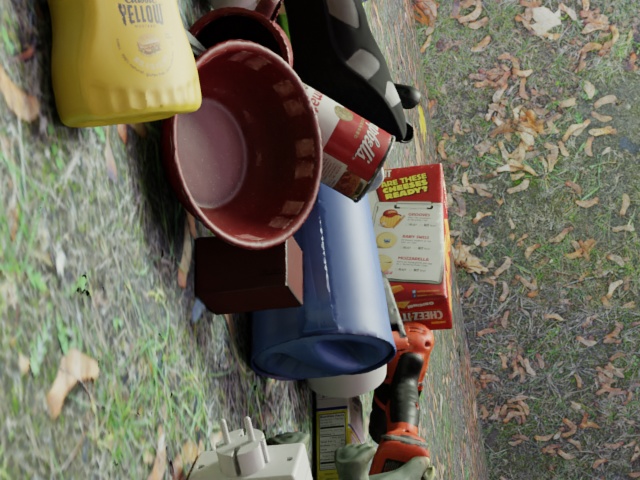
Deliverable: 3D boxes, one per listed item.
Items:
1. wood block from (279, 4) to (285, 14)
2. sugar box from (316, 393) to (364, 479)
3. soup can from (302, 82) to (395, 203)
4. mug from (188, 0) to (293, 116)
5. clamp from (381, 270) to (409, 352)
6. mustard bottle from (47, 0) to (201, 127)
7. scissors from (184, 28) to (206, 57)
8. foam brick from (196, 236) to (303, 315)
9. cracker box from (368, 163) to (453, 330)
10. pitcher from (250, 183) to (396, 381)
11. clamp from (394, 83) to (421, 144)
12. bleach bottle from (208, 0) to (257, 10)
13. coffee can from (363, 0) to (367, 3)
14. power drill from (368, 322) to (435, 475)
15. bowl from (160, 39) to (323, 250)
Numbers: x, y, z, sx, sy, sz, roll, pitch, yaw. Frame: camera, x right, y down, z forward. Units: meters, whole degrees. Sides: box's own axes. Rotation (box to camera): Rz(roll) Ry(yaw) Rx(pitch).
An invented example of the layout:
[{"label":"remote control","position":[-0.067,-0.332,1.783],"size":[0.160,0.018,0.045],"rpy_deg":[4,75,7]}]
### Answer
[{"label":"wood block","position":[-0.043,-0.314,1.121],"size":[0.206,0.090,0.091],"rpy_deg":[18,65,-77]},{"label":"sugar box","position":[0.024,0.249,1.199],"size":[0.093,0.048,0.176],"rpy_deg":[67,16,-55]},{"label":"soup can","position":[0.005,-0.086,0.926],"size":[0.068,0.102,0.068],"rpy_deg":[-59,-173,11]},{"label":"mug","position":[-0.062,-0.163,0.909],"size":[0.117,0.093,0.081],"rpy_deg":[-63,-179,14]},{"label":"clamp","position":[0.033,0.065,1.108],"size":[0.210,0.036,0.165],"rpy_deg":[-124,-143,-51]},{"label":"mustard bottle","position":[-0.131,-0.169,0.659],"size":[0.096,0.058,0.191],"rpy_deg":[-13,95,-46]},{"label":"scissors","position":[-0.126,-0.151,0.767],"size":[0.201,0.016,0.096],"rpy_deg":[52,37,-57]},{"label":"foam brick","position":[-0.057,0.027,0.873],"size":[0.051,0.078,0.053],"rpy_deg":[60,27,-64]},{"label":"cracker box","position":[0.074,0.012,1.293],"size":[0.072,0.164,0.213],"rpy_deg":[73,15,-47]},{"label":"pitcher","position":[-0.007,0.001,1.007],"size":[0.144,0.149,0.243],"rpy_deg":[16,58,-39]},{"label":"clamp","position":[0.036,-0.166,1.168],"size":[0.120,0.171,0.039],"rpy_deg":[118,-4,-70]},{"label":"bleach bottle","position":[-0.094,-0.308,0.945],"size":[0.102,0.068,0.251],"rpy_deg":[-80,162,-55]},{"label":"coffee can","position":[0.095,-0.331,1.175],"size":[0.102,0.140,0.103],"rpy_deg":[-13,90,-68]},{"label":"power drill","position":[0.083,0.211,1.190],"size":[0.187,0.057,0.184],"rpy_deg":[-82,-177,-54]},{"label":"bowl","position":[-0.071,-0.071,0.832],"size":[0.161,0.055,0.162],"rpy_deg":[6,82,-48]}]
